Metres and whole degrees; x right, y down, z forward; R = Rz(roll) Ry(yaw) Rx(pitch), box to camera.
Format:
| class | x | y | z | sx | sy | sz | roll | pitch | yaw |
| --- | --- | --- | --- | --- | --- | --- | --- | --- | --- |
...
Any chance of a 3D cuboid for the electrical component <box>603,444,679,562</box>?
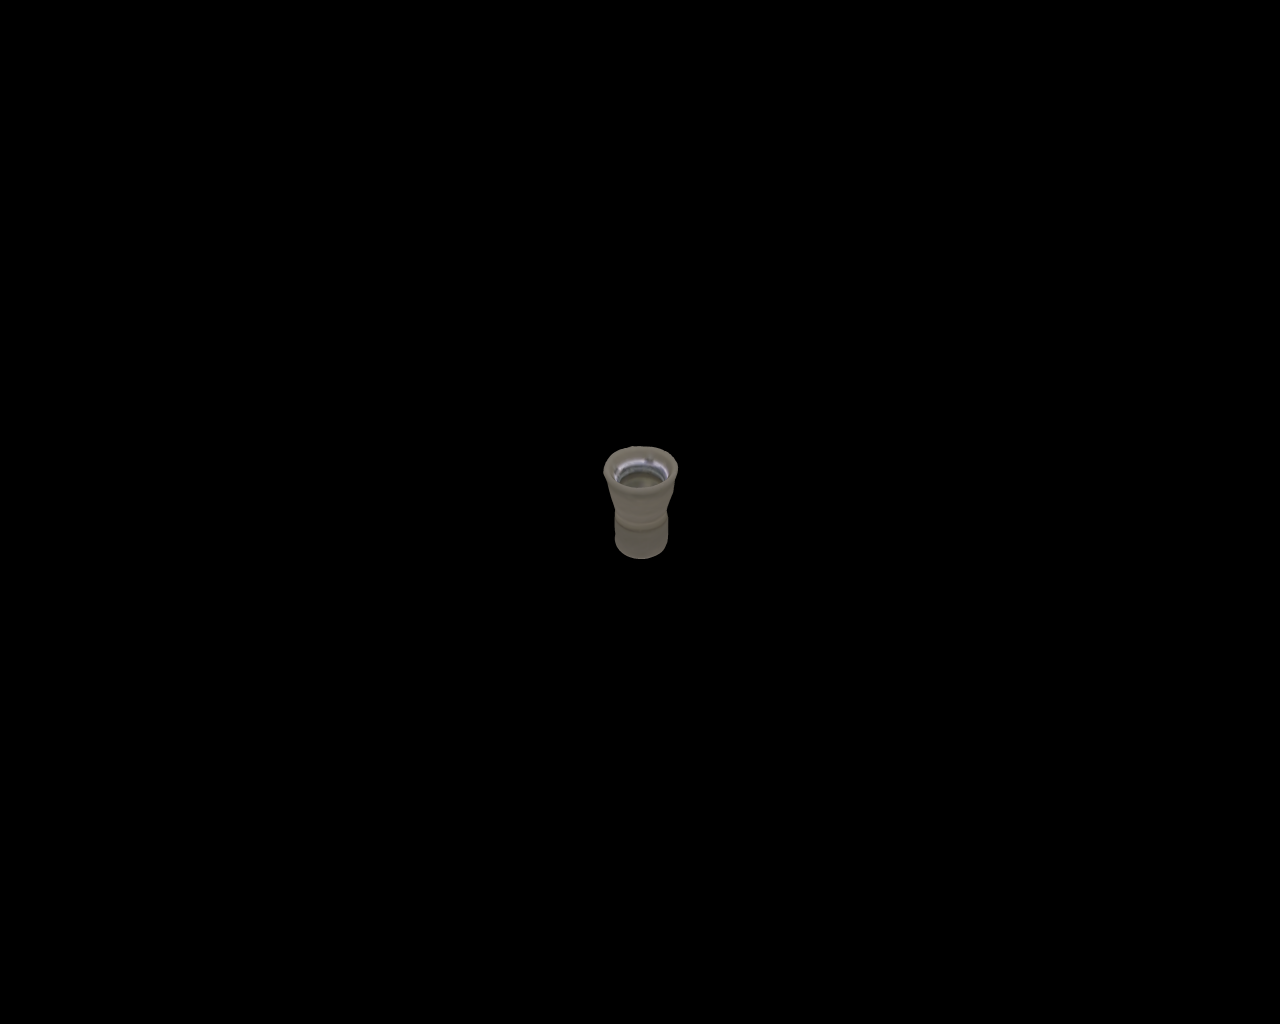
| class | x | y | z | sx | sy | sz | roll | pitch | yaw |
| --- | --- | --- | --- | --- | --- | --- | --- | --- | --- |
| electrical component | 0.001 | -0.003 | 0.650 | 0.044 | 0.065 | 0.044 | 0 | 40 | 0 |
